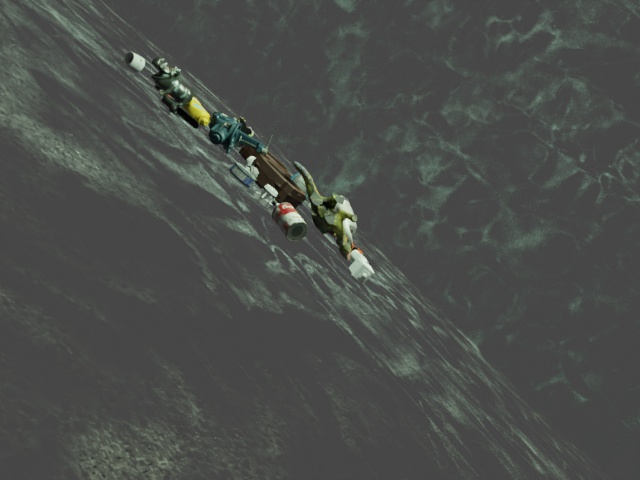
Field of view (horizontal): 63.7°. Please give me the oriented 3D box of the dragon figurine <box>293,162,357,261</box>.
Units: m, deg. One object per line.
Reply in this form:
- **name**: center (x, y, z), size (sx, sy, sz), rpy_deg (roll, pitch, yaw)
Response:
- **dragon figurine**: center (0.006, -0.100, 1.990), size (0.413, 0.123, 0.238), rpy_deg (54, -25, 11)

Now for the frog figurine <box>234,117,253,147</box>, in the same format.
- **frog figurine**: center (-0.379, -0.456, 2.182), size (0.159, 0.123, 0.136), rpy_deg (5, -6, 31)

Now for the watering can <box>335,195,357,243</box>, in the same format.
- **watering can**: center (0.106, -0.109, 2.380), size (0.341, 0.104, 0.228), rpy_deg (70, 5, -65)
